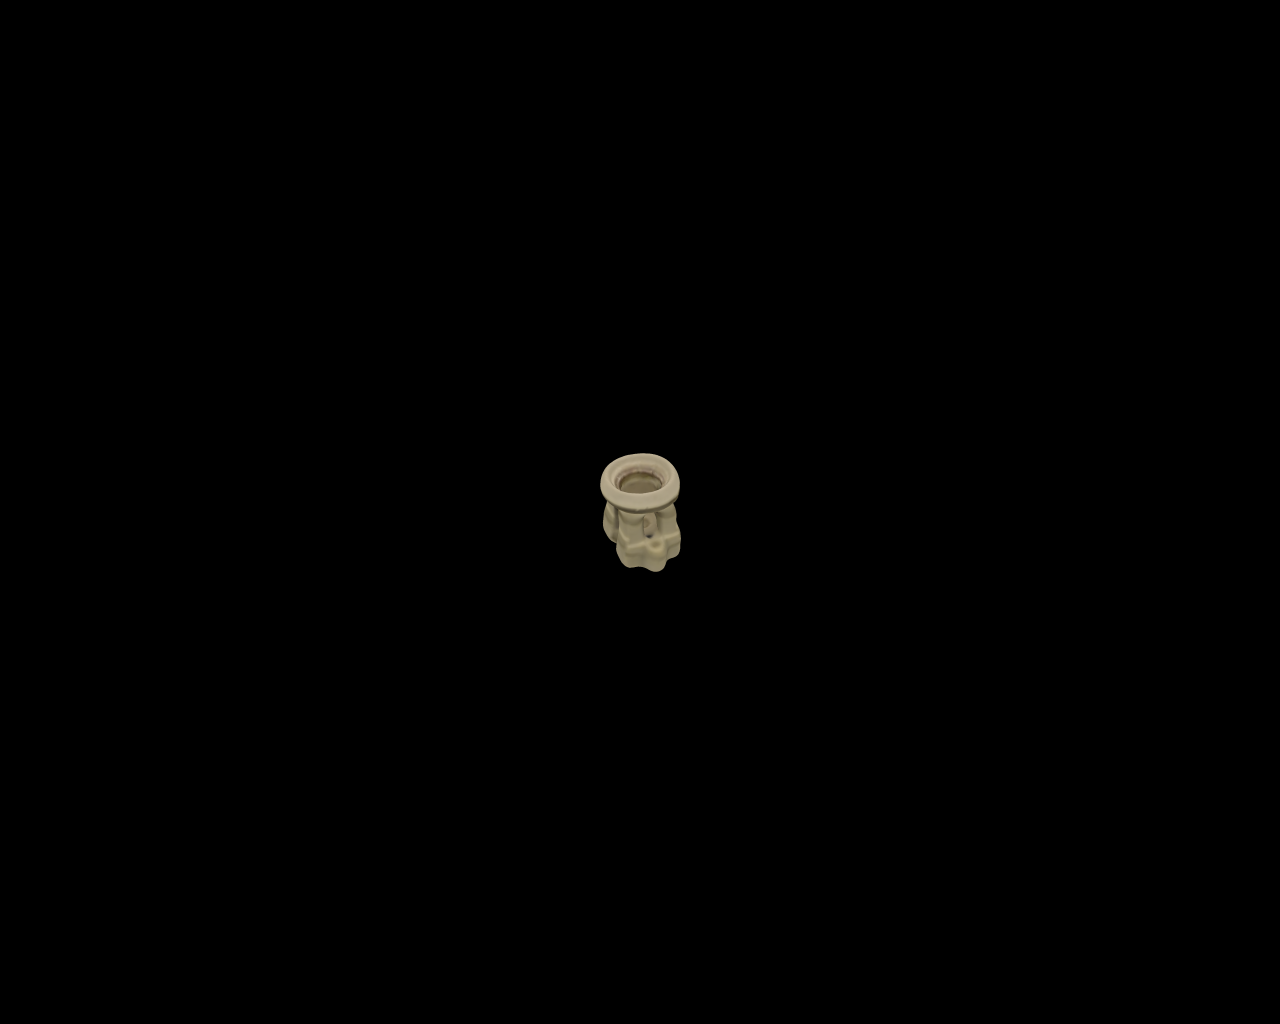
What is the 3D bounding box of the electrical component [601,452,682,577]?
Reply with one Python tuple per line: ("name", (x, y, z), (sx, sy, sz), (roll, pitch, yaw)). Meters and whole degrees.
("electrical component", (0.001, -0.003, 0.650), (0.048, 0.055, 0.066), (-14, 42, -16))
